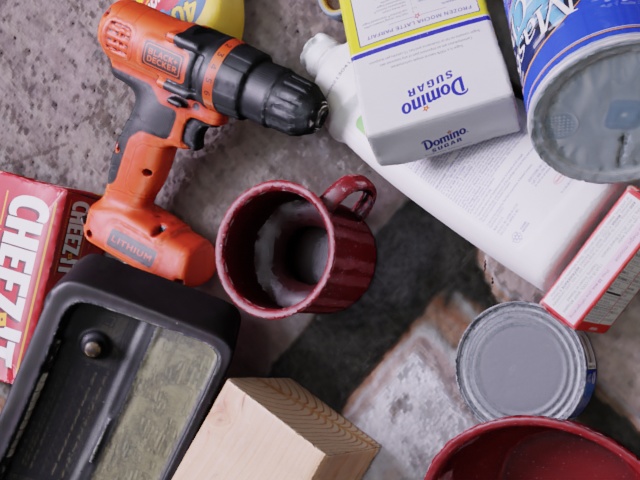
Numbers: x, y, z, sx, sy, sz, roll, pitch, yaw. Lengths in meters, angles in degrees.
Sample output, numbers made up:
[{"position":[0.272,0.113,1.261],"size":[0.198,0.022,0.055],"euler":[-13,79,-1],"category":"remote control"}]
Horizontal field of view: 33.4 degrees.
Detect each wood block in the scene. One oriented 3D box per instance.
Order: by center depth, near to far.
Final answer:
[{"position":[-0.059,0.206,0.741],"size":[0.091,0.090,0.206],"euler":[33,100,27],"category":"wood block"}]

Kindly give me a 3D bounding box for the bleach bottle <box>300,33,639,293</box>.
[{"position":[0.085,-0.073,0.711],"size":[0.251,0.068,0.102],"euler":[40,97,29],"category":"bleach bottle"}]

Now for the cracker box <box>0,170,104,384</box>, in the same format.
[{"position":[-0.290,0.020,0.895],"size":[0.214,0.072,0.164],"euler":[13,91,28],"category":"cracker box"}]

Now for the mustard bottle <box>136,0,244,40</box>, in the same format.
[{"position":[-0.104,-0.187,0.825],"size":[0.096,0.058,0.191],"euler":[-23,75,37],"category":"mustard bottle"}]

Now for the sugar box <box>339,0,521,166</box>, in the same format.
[{"position":[0.064,-0.136,0.690],"size":[0.093,0.048,0.176],"euler":[-15,59,11],"category":"sugar box"}]

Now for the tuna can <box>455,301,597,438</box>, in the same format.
[{"position":[0.132,0.082,0.683],"size":[0.086,0.033,0.086],"euler":[-3,83,28],"category":"tuna can"}]

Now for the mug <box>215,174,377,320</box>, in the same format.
[{"position":[-0.005,0.001,0.739],"size":[0.093,0.081,0.117],"euler":[46,106,24],"category":"mug"}]

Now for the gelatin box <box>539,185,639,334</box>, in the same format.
[{"position":[0.178,0.013,0.644],"size":[0.030,0.073,0.089],"euler":[40,103,26],"category":"gelatin box"}]

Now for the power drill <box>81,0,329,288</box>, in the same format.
[{"position":[-0.093,-0.062,0.776],"size":[0.185,0.057,0.188],"euler":[27,115,21],"category":"power drill"}]

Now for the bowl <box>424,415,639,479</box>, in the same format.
[{"position":[0.144,0.166,0.638],"size":[0.162,0.055,0.162],"euler":[10,114,24],"category":"bowl"}]

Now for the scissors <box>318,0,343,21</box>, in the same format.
[{"position":[0.049,-0.256,0.776],"size":[0.096,0.016,0.202],"euler":[16,92,27],"category":"scissors"}]

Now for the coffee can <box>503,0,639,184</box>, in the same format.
[{"position":[0.163,-0.117,0.618],"size":[0.103,0.102,0.140],"euler":[-24,43,24],"category":"coffee can"}]
